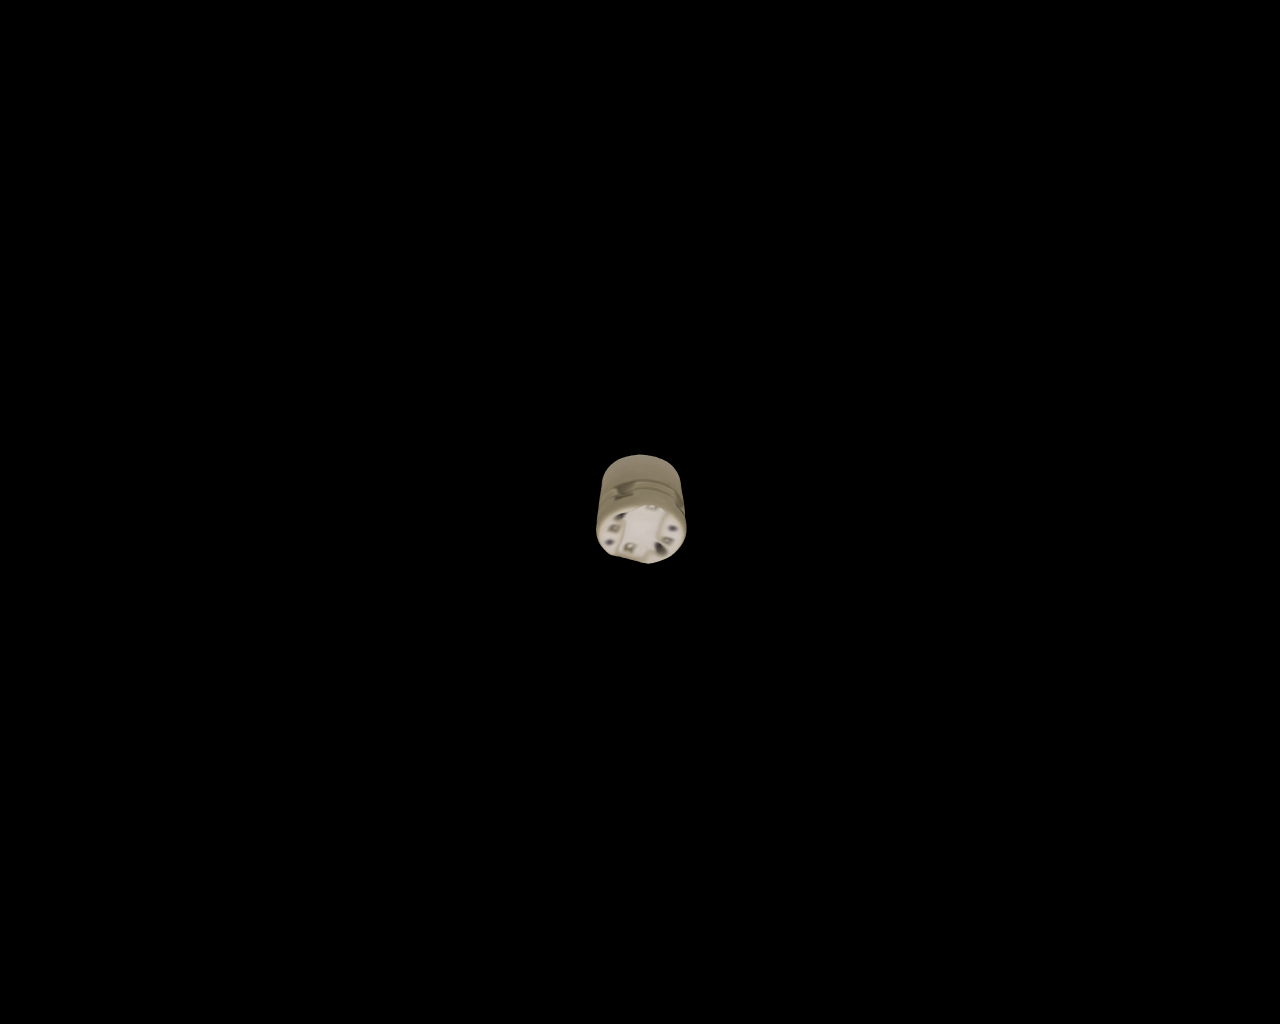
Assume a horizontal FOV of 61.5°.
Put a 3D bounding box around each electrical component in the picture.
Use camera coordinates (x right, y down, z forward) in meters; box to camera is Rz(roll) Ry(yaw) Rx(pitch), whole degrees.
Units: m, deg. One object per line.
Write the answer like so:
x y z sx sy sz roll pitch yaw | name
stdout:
0.001 -0.003 0.650 0.055 0.047 0.055 0 -43 0 | electrical component
